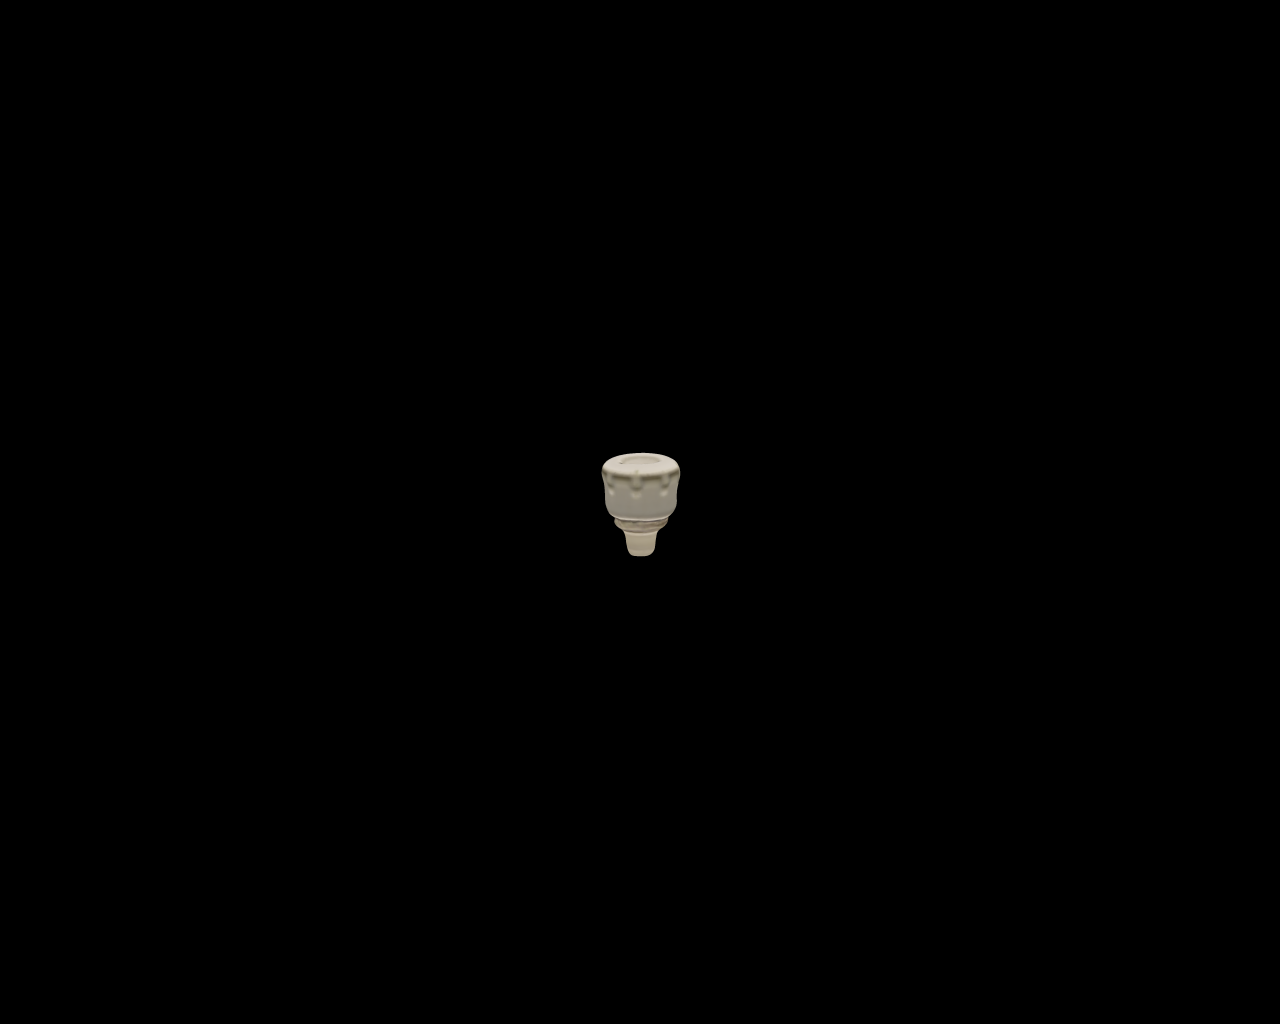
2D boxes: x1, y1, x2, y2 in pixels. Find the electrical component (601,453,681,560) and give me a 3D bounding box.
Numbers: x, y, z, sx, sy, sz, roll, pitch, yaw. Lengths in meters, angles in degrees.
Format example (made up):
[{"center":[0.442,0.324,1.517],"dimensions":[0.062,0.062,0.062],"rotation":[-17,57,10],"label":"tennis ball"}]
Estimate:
[{"center":[0.001,-0.003,0.650],"dimensions":[0.048,0.062,0.048],"rotation":[0,16,0],"label":"electrical component"}]
